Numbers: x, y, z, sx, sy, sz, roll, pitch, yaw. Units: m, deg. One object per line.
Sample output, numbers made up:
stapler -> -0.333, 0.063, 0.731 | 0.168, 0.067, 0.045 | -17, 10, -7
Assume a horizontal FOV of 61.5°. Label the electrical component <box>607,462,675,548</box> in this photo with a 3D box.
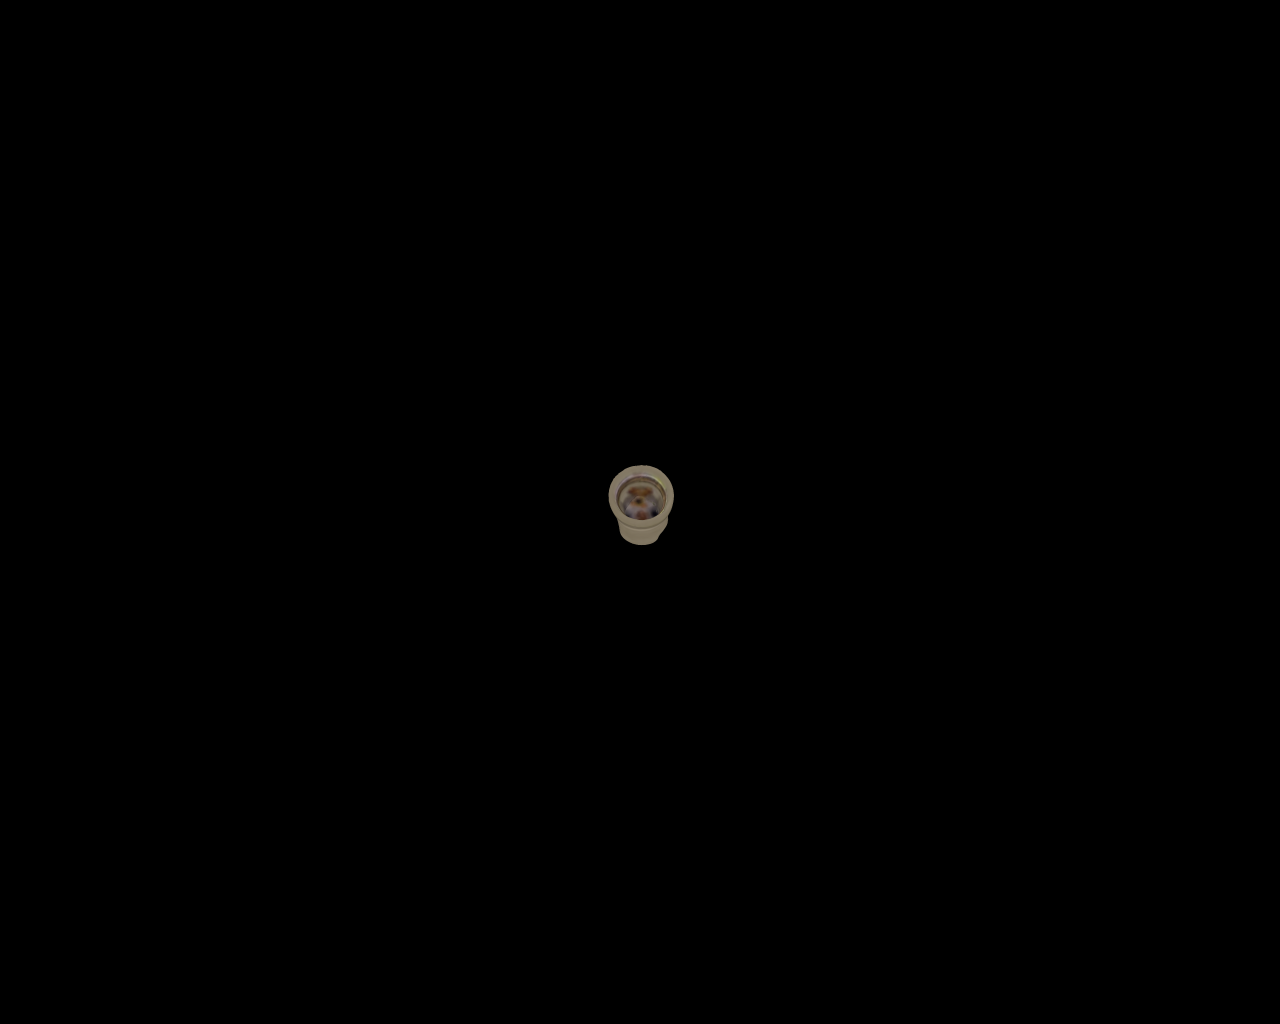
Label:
electrical component -> 0.001, -0.003, 0.650 | 0.040, 0.040, 0.046 | 0, -24, 0
